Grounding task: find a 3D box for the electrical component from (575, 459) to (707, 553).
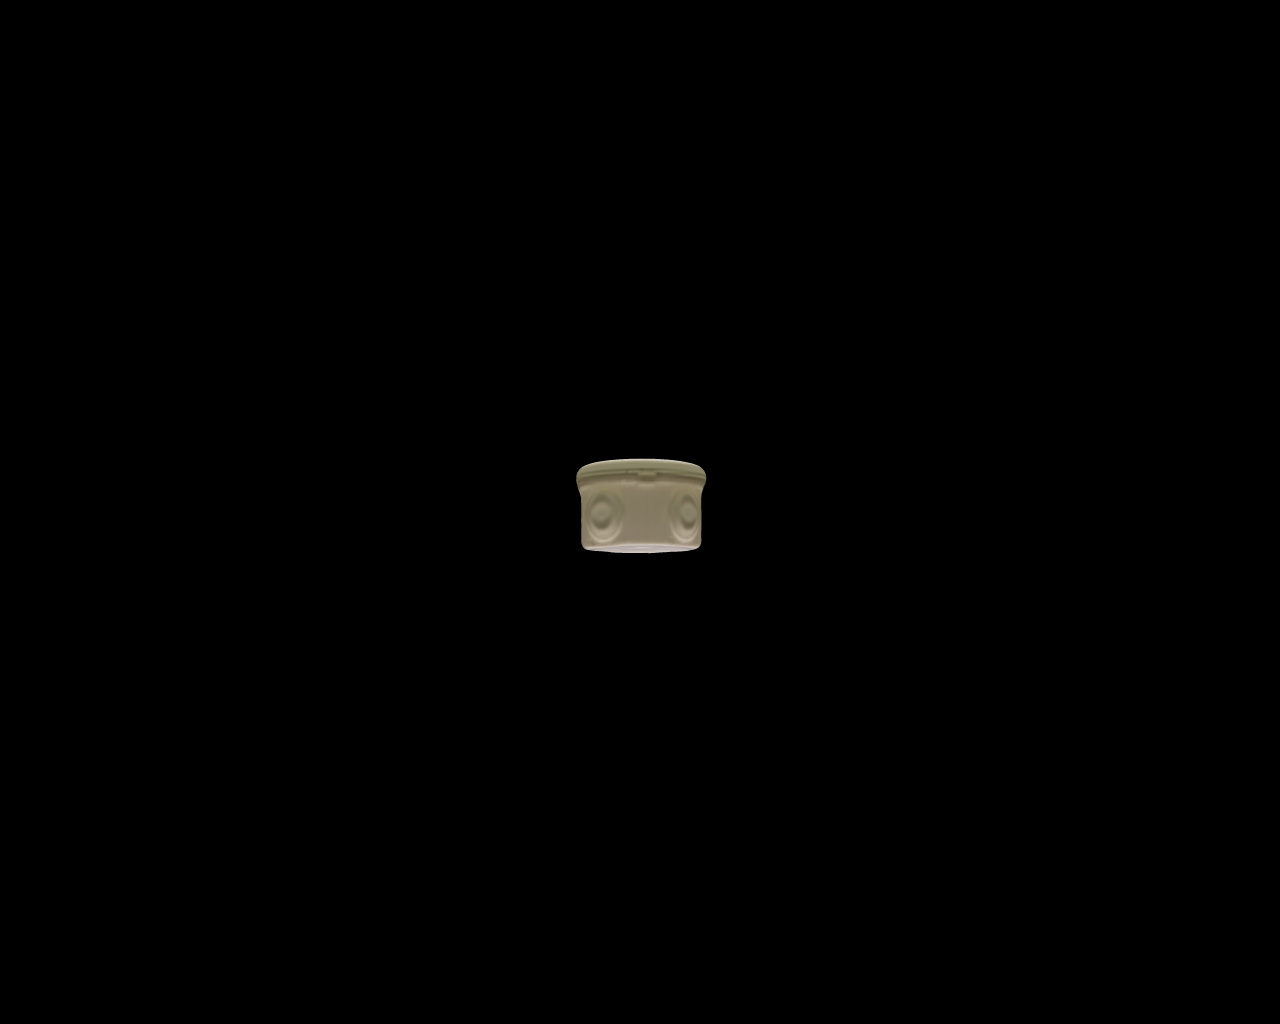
[{"bbox_3d":[0.001,-0.003,0.650,0.080,0.051,0.080,0,-6,0],"label":"electrical component"}]
